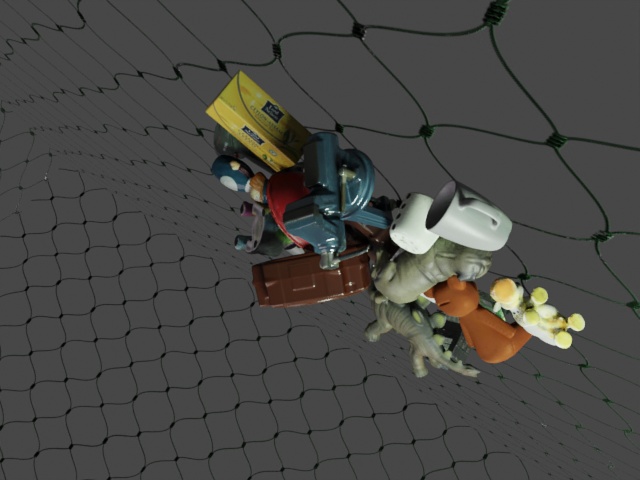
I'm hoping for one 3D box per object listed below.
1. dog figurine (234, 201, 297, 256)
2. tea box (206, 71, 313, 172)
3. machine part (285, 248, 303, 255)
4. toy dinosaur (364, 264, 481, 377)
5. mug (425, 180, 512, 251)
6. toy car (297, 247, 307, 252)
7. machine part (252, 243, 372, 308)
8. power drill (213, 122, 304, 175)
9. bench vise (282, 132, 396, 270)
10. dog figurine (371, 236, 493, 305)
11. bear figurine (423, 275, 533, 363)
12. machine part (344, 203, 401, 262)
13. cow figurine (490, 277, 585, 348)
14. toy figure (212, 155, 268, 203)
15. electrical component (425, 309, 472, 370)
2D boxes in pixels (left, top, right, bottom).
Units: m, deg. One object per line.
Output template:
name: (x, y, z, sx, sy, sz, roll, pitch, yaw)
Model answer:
dog figurine: (-0.056, -0.021, 1.129, 0.219, 0.108, 0.192, 4, -177, -31)
tea box: (-0.104, -0.199, 0.927, 0.169, 0.068, 0.098, 40, 165, -17)
machine part: (-0.021, 0.031, 1.457, 0.243, 0.079, 0.079, 34, 165, -7)
toy dinosaur: (0.178, 0.157, 1.256, 0.472, 0.105, 0.198, 35, 134, 34)
mug: (0.222, -0.031, 0.763, 0.107, 0.081, 0.109, 25, 162, -10)
toy car: (-0.003, -0.004, 1.296, 0.089, 0.053, 0.202, 36, 152, 4)
machine part: (-0.010, 0.065, 0.993, 0.201, 0.087, 0.201, -11, -178, 11)
power drill: (-0.125, -0.165, 1.083, 0.207, 0.086, 0.232, 41, 163, 5)
bench vise: (0.050, -0.055, 0.871, 0.129, 0.223, 0.240, -29, 153, 36)
dog figurine: (0.189, 0.058, 0.931, 0.121, 0.172, 0.191, 29, 176, -25)
bear figurine: (0.303, 0.133, 1.033, 0.196, 0.132, 0.120, 53, 143, 5)
machine part: (0.084, -0.024, 1.079, 0.179, 0.056, 0.179, 37, 165, 12)
cow figurine: (0.366, 0.121, 0.949, 0.167, 0.068, 0.098, 35, 171, 1)
toy figure: (-0.134, -0.109, 1.023, 0.155, 0.057, 0.064, 30, -178, 16)
electrical component: (0.310, 0.244, 1.308, 0.058, 0.134, 0.115, 39, 165, -28)
